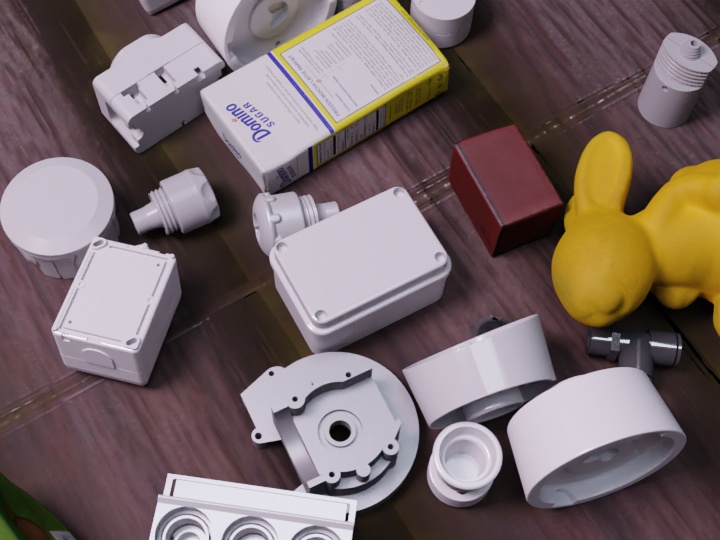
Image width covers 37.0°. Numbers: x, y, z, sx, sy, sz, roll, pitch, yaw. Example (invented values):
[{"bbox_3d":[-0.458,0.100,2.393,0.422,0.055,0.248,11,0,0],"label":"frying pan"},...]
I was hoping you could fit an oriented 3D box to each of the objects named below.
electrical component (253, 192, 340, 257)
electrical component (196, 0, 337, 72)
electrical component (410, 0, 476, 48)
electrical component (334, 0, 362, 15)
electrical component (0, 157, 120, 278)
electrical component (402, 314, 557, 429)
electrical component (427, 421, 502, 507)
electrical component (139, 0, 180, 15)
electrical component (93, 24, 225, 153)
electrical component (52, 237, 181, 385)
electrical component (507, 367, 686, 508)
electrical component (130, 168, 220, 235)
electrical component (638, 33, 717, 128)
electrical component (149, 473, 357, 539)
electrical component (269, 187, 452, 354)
[{"bbox_3d":[-0.046,-0.037,0.794,0.062,0.048,0.048,-11,65,-14],"label":"electrical component"},{"bbox_3d":[-0.078,-0.212,0.846,0.108,0.108,0.060,-34,63,-16],"label":"electrical component"},{"bbox_3d":[0.069,-0.261,0.888,0.052,0.073,0.138,1,64,-1],"label":"electrical component"},{"bbox_3d":[-0.020,-0.255,0.891,0.054,0.059,0.095,-35,70,-16],"label":"electrical component"},{"bbox_3d":[-0.217,-0.037,0.785,0.080,0.051,0.080,1,64,-1],"label":"electrical component"},{"bbox_3d":[0.080,0.066,0.720,0.099,0.099,0.064,-16,72,-9],"label":"electrical component"},{"bbox_3d":[0.068,0.129,0.709,0.045,0.055,0.045,1,64,-1],"label":"electrical component"},{"bbox_3d":[-0.165,-0.259,0.893,0.096,0.061,0.061,-30,68,-7],"label":"electrical component"},{"bbox_3d":[-0.157,-0.145,0.839,0.089,0.050,0.055,-37,71,-18],"label":"electrical component"},{"bbox_3d":[-0.166,0.025,0.755,0.062,0.061,0.096,13,57,5],"label":"electrical component"},{"bbox_3d":[0.148,0.103,0.698,0.108,0.108,0.060,-15,59,-9],"label":"electrical component"},{"bbox_3d":[-0.139,-0.046,0.796,0.062,0.043,0.043,-25,67,-12],"label":"electrical component"},{"bbox_3d":[0.248,-0.151,0.836,0.043,0.081,0.043,1,64,-1],"label":"electrical component"},{"bbox_3d":[-0.068,0.179,0.677,0.121,0.063,0.078,8,64,2],"label":"electrical component"},{"bbox_3d":[0.000,0.000,0.769,0.113,0.057,0.078,-26,67,-13],"label":"electrical component"}]
